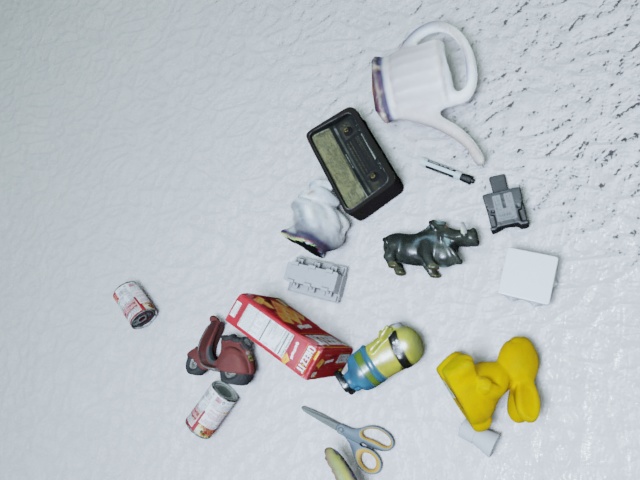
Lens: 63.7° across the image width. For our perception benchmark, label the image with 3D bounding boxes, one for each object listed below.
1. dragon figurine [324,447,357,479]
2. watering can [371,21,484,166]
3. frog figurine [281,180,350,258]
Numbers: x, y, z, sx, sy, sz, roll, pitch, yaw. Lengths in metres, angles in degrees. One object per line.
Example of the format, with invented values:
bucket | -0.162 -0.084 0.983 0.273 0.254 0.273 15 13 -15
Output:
dragon figurine | 0.072 0.595 0.871 0.244 0.120 0.416 -43 64 -5
watering can | 0.222 -0.302 1.087 0.223 0.103 0.353 -11 72 21
frog figurine | 0.003 -0.056 1.111 0.137 0.121 0.161 26 77 -6
